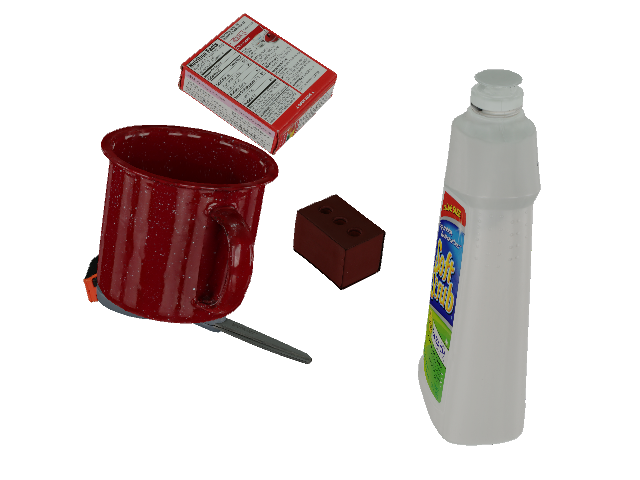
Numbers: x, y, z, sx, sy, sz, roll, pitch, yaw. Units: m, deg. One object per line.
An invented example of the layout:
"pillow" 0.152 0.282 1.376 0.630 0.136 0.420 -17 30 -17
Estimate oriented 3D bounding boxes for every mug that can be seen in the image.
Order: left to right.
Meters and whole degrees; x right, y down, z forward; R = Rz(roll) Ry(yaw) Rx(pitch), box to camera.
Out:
"mug" -0.068 -0.004 0.560 0.093 0.081 0.117 -5 27 -36

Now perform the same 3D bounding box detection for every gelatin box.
"gelatin box" -0.045 -0.113 0.763 0.089 0.073 0.030 35 -32 11

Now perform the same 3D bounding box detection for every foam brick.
"foam brick" 0.018 0.000 1.042 0.052 0.051 0.078 -25 46 -32

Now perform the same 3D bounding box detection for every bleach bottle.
"bleach bottle" 0.105 0.008 0.698 0.068 0.251 0.102 -3 30 -4

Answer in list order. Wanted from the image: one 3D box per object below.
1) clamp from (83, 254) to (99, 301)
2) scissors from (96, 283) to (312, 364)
"clamp" -0.191 0.016 1.191 0.120 0.039 0.171 -4 29 30
"scissors" -0.090 0.057 0.901 0.202 0.016 0.096 13 26 13
